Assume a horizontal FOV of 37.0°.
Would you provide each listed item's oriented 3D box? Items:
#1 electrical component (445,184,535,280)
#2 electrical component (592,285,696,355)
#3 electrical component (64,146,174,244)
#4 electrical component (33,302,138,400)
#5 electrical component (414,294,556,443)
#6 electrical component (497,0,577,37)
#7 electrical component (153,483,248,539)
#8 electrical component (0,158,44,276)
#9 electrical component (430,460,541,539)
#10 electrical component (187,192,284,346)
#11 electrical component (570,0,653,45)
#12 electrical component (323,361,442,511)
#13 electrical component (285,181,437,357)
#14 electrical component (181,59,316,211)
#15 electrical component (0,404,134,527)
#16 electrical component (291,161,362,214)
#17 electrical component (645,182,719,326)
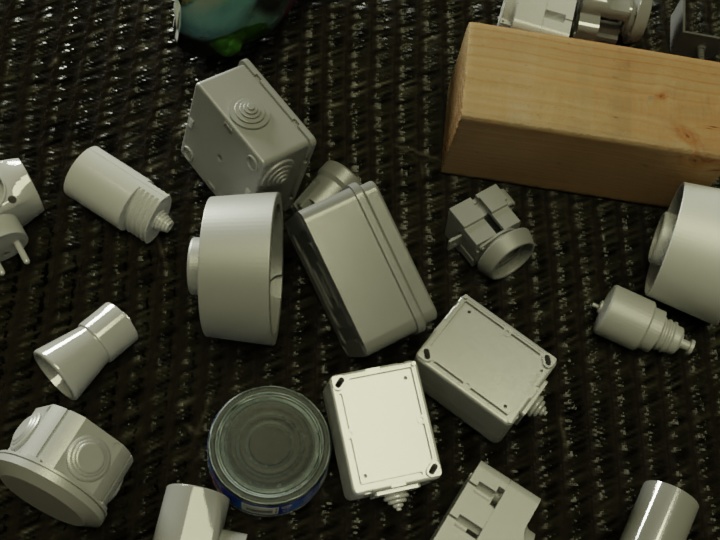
[{"bbox_3d":[0.100,-0.026,0.820,0.066,0.048,0.055,-28,64,-17],"label":"electrical component"},{"bbox_3d":[0.212,0.042,0.803,0.078,0.040,0.040,25,65,5],"label":"electrical component"},{"bbox_3d":[-0.174,-0.053,0.800,0.081,0.043,0.043,32,66,8],"label":"electrical component"},{"bbox_3d":[-0.189,0.054,0.752,0.044,0.044,0.065,42,63,12],"label":"electrical component"},{"bbox_3d":[0.090,0.076,0.762,0.096,0.061,0.061,36,68,11],"label":"electrical component"},{"bbox_3d":[0.151,-0.223,0.912,0.056,0.050,0.089,16,65,0],"label":"electrical component"},{"bbox_3d":[-0.097,0.186,0.700,0.079,0.043,0.077,12,65,-1],"label":"electrical component"},{"bbox_3d":[-0.267,-0.032,0.780,0.077,0.044,0.079,-27,72,-17],"label":"electrical component"},{"bbox_3d":[0.079,0.183,0.718,0.056,0.050,0.089,32,66,8],"label":"electrical component"},{"bbox_3d":[-0.088,-0.002,0.755,0.060,0.108,0.108,2,65,1],"label":"electrical component"},{"bbox_3d":[0.215,-0.225,0.916,0.057,0.058,0.078,11,65,2],"label":"electrical component"},{"bbox_3d":[0.015,0.118,0.738,0.062,0.061,0.096,-10,75,-11],"label":"electrical component"},{"bbox_3d":[0.000,0.000,0.763,0.057,0.078,0.113,-26,91,-13],"label":"electrical component"},{"bbox_3d":[-0.086,-0.092,0.799,0.048,0.099,0.099,-30,72,-32],"label":"electrical component"},{"bbox_3d":[-0.192,0.128,0.697,0.080,0.080,0.051,26,60,5],"label":"electrical component"},{"bbox_3d":[-0.025,-0.054,0.821,0.040,0.040,0.046,38,73,11],"label":"electrical component"},{"bbox_3d":[0.253,-0.014,0.805,0.064,0.099,0.099,18,65,8],"label":"electrical component"}]
